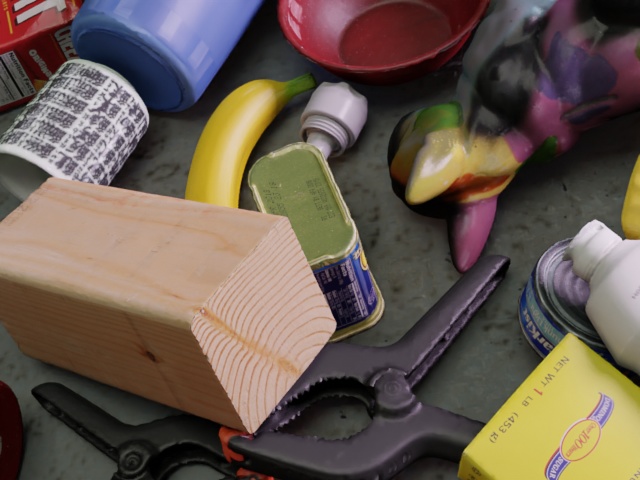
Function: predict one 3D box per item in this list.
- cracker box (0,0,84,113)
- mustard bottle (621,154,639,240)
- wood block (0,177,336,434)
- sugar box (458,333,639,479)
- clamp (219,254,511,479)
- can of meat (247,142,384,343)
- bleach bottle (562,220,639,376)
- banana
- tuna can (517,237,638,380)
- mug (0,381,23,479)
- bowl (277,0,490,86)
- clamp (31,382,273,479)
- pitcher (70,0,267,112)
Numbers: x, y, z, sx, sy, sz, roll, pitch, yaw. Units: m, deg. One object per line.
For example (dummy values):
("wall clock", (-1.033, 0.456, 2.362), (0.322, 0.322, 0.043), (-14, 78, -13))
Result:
("cracker box", (-0.297, -0.179, 0.890), (0.213, 0.072, 0.164), (-21, 53, -1))
("mustard bottle", (0.271, -0.020, 0.580), (0.192, 0.058, 0.096), (13, 62, 35))
("wood block", (-0.107, 0.033, 0.643), (0.206, 0.091, 0.090), (11, 48, 38))
("sugar box", (0.165, 0.139, 0.538), (0.176, 0.048, 0.093), (38, 72, 20))
("clamp", (0.045, 0.086, 0.624), (0.210, 0.036, 0.164), (-8, 51, -3))
("can of meat", (-0.004, 0.001, 0.679), (0.057, 0.084, 0.102), (-22, 53, -2))
("bleach bottle", (0.238, 0.070, 0.546), (0.251, 0.068, 0.102), (40, 62, 22))
("banana", (-0.061, -0.047, 0.752), (0.070, 0.037, 0.197), (-1, 56, 29))
("tuna can", (0.161, 0.039, 0.622), (0.086, 0.034, 0.086), (5, 49, -6))
("mug", (-0.236, 0.128, 0.639), (0.081, 0.093, 0.117), (0, 19, 9))
("bowl", (0.052, -0.168, 0.801), (0.162, 0.055, 0.162), (-7, 54, 10))
("clamp", (-0.115, 0.148, 0.632), (0.172, 0.039, 0.120), (5, 59, 18))
("pitcher", (-0.084, -0.224, 0.827), (0.145, 0.149, 0.242), (21, 66, 13))
